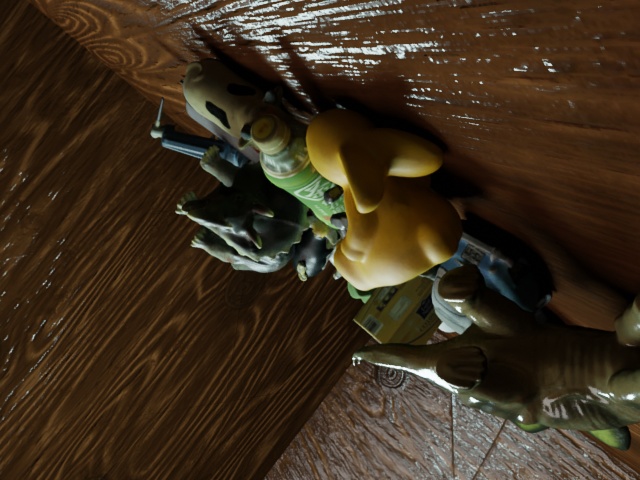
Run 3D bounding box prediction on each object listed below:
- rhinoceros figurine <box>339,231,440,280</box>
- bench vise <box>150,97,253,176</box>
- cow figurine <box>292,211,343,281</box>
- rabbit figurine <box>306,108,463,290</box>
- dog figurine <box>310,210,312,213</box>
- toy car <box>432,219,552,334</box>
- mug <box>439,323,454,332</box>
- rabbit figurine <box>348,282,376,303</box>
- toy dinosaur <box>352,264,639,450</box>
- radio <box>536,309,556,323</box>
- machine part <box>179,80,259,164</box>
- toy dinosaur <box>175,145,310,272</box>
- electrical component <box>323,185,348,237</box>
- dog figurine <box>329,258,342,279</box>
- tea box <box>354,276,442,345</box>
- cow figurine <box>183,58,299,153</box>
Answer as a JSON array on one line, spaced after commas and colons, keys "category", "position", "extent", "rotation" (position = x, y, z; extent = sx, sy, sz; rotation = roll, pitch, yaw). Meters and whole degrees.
[{"category": "rhinoceros figurine", "position": [0.104, -0.003, 0.710], "extent": [0.191, 0.073, 0.112], "rotation": [22, -177, 35]}, {"category": "bench vise", "position": [-0.182, -0.162, 0.968], "extent": [0.240, 0.128, 0.224], "rotation": [12, -149, -19]}, {"category": "cow figurine", "position": [-0.003, -0.004, 0.842], "extent": [0.068, 0.098, 0.167], "rotation": [33, 150, 9]}, {"category": "rabbit figurine", "position": [0.045, -0.046, 0.494], "extent": [0.173, 0.122, 0.162], "rotation": [57, 176, -1]}, {"category": "dog figurine", "position": [0.038, -0.016, 0.973], "extent": [0.219, 0.108, 0.191], "rotation": [33, 152, 17]}, {"category": "toy car", "position": [0.173, 0.054, 0.578], "extent": [0.109, 0.103, 0.161], "rotation": [35, 178, 35]}, {"category": "mug", "position": [0.234, 0.106, 1.037], "extent": [0.107, 0.081, 0.110], "rotation": [52, -174, -30]}, {"category": "rabbit figurine", "position": [0.128, 0.089, 1.100], "extent": [0.121, 0.159, 0.170], "rotation": [49, 173, -3]}, {"category": "toy dinosaur", "position": [0.178, 0.115, 0.475], "extent": [0.472, 0.105, 0.198], "rotation": [2, 149, 45]}, {"category": "radio", "position": [0.318, 0.162, 0.764], "extent": [0.229, 0.073, 0.131], "rotation": [37, 179, -20]}, {"category": "machine part", "position": [-0.111, -0.169, 0.779], "extent": [0.243, 0.079, 0.079], "rotation": [36, 177, 19]}, {"category": "toy dinosaur", "position": [-0.100, -0.009, 0.822], "extent": [0.192, 0.131, 0.404], "rotation": [31, 165, 16]}, {"category": "electrical component", "position": [0.051, -0.043, 0.596], "extent": [0.045, 0.102, 0.078], "rotation": [-13, 113, 56]}, {"category": "dog figurine", "position": [0.048, -0.020, 1.203], "extent": [0.172, 0.121, 0.190], "rotation": [-18, 111, 47]}, {"category": "tea box", "position": [0.142, 0.087, 0.809], "extent": [0.068, 0.169, 0.098], "rotation": [41, 178, -31]}, {"category": "cow figurine", "position": [-0.091, -0.160, 0.663], "extent": [0.195, 0.085, 0.127], "rotation": [38, -176, 20]}]
